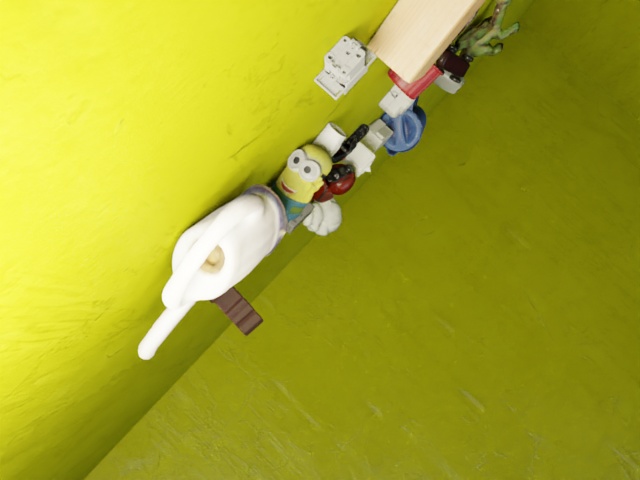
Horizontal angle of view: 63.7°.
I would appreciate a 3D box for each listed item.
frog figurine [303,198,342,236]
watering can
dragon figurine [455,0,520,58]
[{"bbox_3d":[0.005,-0.084,1.673,0.159,0.123,0.138,24,76,-77],"label":"frog figurine"},{"bbox_3d":[-0.168,0.040,0.800,0.341,0.104,0.228,-51,175,37],"label":"watering can"},{"bbox_3d":[0.497,-0.645,1.677,0.245,0.123,0.402,-17,152,-48],"label":"dragon figurine"}]
